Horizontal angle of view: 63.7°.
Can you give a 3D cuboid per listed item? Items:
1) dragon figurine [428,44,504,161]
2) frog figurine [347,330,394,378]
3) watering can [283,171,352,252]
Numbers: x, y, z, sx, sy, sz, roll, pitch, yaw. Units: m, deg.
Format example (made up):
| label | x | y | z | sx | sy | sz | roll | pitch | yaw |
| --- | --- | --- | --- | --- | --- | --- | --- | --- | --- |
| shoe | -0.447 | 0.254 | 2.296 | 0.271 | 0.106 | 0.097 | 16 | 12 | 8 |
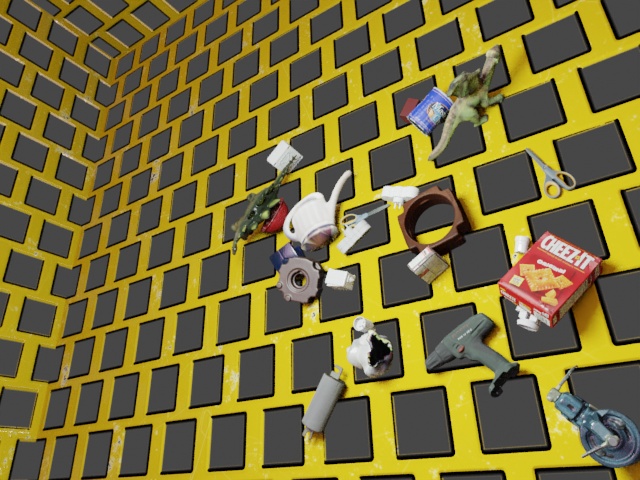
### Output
| label | x | y | z | sx | sy | sz | roll | pitch | yaw |
| --- | --- | --- | --- | --- | --- | --- | --- | --- | --- |
| dragon figurine | 0.460 | -0.452 | 1.671 | 0.409 | 0.240 | 0.124 | -50 | 54 | 3 |
| frog figurine | 0.153 | 0.360 | 1.602 | 0.156 | 0.123 | 0.140 | 126 | 134 | -54 |
| watering can | 0.006 | -0.096 | 1.914 | 0.344 | 0.103 | 0.229 | -36 | 52 | 18 |
